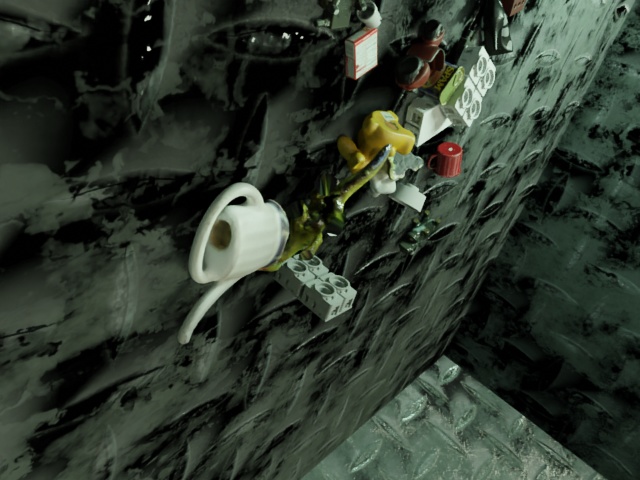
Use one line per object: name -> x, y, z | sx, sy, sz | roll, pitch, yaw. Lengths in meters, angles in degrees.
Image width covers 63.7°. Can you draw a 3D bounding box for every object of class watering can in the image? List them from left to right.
watering can -> -0.179, 0.040, 1.041 | 0.226, 0.105, 0.342 | -12, 127, -53

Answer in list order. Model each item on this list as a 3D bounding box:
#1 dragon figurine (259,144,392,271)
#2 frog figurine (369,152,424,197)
dragon figurine -> 0.004, -0.061, 1.212 | 0.413, 0.122, 0.241 | -41, -179, -9
frog figurine -> 0.180, -0.190, 1.391 | 0.139, 0.122, 0.157 | -49, -171, -26
